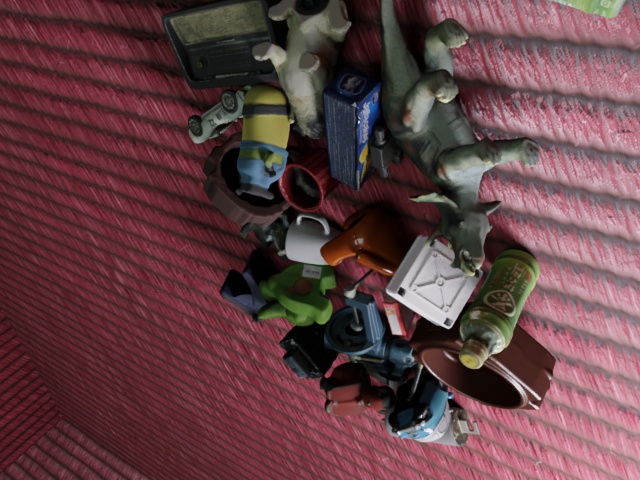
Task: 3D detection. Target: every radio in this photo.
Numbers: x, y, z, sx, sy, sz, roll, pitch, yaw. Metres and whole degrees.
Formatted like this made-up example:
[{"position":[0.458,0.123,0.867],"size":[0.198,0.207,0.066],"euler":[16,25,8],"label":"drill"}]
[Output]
[{"position":[-0.141,-0.322,0.874],"size":[0.230,0.073,0.130],"euler":[7,126,36],"label":"radio"}]

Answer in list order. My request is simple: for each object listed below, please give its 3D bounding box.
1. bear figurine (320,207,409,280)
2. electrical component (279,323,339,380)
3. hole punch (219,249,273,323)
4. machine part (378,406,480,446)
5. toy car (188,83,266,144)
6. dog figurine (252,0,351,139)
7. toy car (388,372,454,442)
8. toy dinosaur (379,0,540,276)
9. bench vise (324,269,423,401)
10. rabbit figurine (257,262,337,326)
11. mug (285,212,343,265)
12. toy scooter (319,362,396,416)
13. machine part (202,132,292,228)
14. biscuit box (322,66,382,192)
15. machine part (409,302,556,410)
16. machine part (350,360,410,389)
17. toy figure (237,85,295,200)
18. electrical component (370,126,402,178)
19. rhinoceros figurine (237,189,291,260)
[{"position":[0.120,0.039,0.926],"size":[0.195,0.120,0.132],"euler":[46,146,-12],"label":"bear figurine"},{"position":[-0.020,0.237,1.180],"size":[0.115,0.134,0.058],"euler":[49,139,-7],"label":"electrical component"},{"position":[-0.141,0.096,1.176],"size":[0.115,0.142,0.092],"euler":[37,112,-13],"label":"hole punch"},{"position":[0.227,0.389,1.145],"size":[0.243,0.079,0.079],"euler":[-9,116,42],"label":"machine part"},{"position":[-0.169,-0.230,0.970],"size":[0.202,0.073,0.056],"euler":[-17,107,46],"label":"toy car"},{"position":[-0.002,-0.263,0.811],"size":[0.121,0.172,0.190],"euler":[33,172,23],"label":"dog figurine"},{"position":[0.207,0.336,1.051],"size":[0.109,0.162,0.103],"euler":[-34,98,32],"label":"toy car"},{"position":[0.154,-0.156,0.743],"size":[0.192,0.131,0.404],"euler":[-24,96,56],"label":"toy dinosaur"},{"position":[0.099,0.177,1.045],"size":[0.224,0.129,0.240],"euler":[18,141,33],"label":"bench vise"},{"position":[-0.047,0.131,1.089],"size":[0.159,0.121,0.170],"euler":[1,148,-1],"label":"rabbit figurine"},{"position":[-0.002,-0.003,1.022],"size":[0.107,0.081,0.109],"euler":[13,124,18],"label":"mug"},{"position":[0.053,0.304,1.082],"size":[0.184,0.135,0.075],"euler":[-165,68,-65],"label":"toy scooter"},{"position":[-0.123,-0.107,0.965],"size":[0.179,0.179,0.056],"euler":[45,141,0],"label":"machine part"},{"position":[0.050,-0.161,0.812],"size":[0.063,0.059,0.202],"euler":[32,158,20],"label":"biscuit box"},{"position":[0.267,0.199,0.904],"size":[0.201,0.087,0.201],"euler":[38,154,-13],"label":"machine part"},{"position":[0.130,0.285,1.171],"size":[0.139,0.039,0.084],"euler":[17,137,26],"label":"machine part"},{"position":[-0.091,-0.161,0.873],"size":[0.082,0.089,0.180],"euler":[13,89,24],"label":"toy figure"},{"position":[0.104,-0.142,0.818],"size":[0.021,0.063,0.093],"euler":[26,150,33],"label":"electrical component"},{"position":[-0.108,-0.047,1.077],"size":[0.112,0.073,0.190],"euler":[-18,109,34],"label":"rhinoceros figurine"}]
